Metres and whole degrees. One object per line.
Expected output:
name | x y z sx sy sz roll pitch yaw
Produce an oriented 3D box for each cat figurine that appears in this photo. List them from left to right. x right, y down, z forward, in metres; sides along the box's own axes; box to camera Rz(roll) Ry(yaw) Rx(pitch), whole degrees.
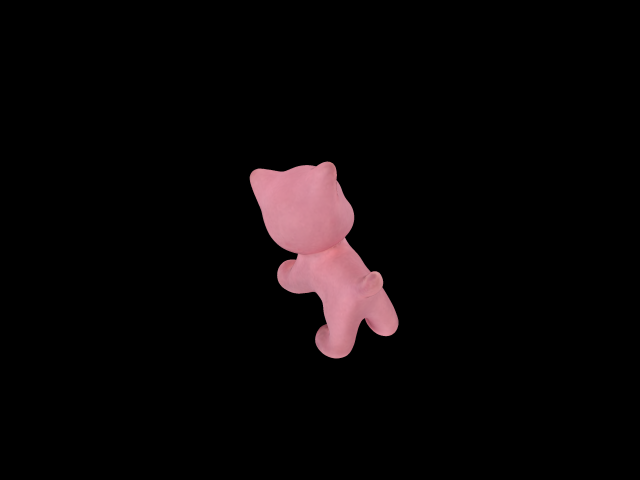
cat figurine | 0.004 0.001 0.400 0.067 0.118 0.127 -27 57 -19
